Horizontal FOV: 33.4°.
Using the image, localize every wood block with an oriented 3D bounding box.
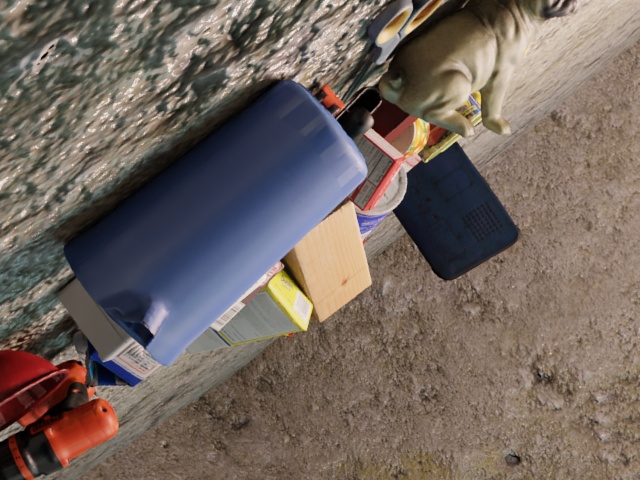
[{"bbox_3d":[-0.008,0.002,1.282,0.090,0.090,0.206,-37,151,-12],"label":"wood block"}]

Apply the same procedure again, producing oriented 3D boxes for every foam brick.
[{"bbox_3d":[0.073,-0.142,1.186,0.078,0.051,0.052,-40,172,24],"label":"foam brick"}]

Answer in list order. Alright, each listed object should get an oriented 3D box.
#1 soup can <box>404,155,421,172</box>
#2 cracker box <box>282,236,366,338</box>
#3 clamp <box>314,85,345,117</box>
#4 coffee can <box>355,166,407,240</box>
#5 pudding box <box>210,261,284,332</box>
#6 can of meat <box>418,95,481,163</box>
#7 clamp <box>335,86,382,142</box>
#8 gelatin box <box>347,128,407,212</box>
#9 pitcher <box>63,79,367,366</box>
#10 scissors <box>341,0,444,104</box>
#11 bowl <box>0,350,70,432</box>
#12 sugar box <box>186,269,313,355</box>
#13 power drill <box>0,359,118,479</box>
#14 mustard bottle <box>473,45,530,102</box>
[{"bbox_3d":[0.124,-0.140,1.408,0.102,0.068,0.068,-39,173,17],"label":"soup can"},{"bbox_3d":[-0.007,0.026,1.558,0.214,0.072,0.164,-47,-158,52],"label":"cracker box"},{"bbox_3d":[-0.049,-0.076,1.007,0.172,0.039,0.120,-44,-171,31],"label":"clamp"},{"bbox_3d":[0.041,-0.057,1.392,0.102,0.103,0.140,-34,173,-26],"label":"coffee can"},{"bbox_3d":[-0.108,0.034,1.229,0.113,0.090,0.039,-43,140,7],"label":"pudding box"},{"bbox_3d":[0.141,-0.157,1.307,0.102,0.084,0.057,-39,174,16],"label":"can of meat"},{"bbox_3d":[-0.013,-0.079,1.095,0.210,0.036,0.164,-41,-174,22],"label":"clamp"},{"bbox_3d":[0.040,-0.086,1.167,0.030,0.089,0.073,-25,151,-56],"label":"gelatin box"},{"bbox_3d":[-0.085,-0.023,0.900,0.243,0.149,0.145,-40,158,0],"label":"pitcher"},{"bbox_3d":[0.048,-0.173,0.983,0.096,0.016,0.202,-28,169,-46],"label":"scissors"},{"bbox_3d":[-0.337,0.160,1.082,0.162,0.055,0.162,-37,174,-5],"label":"bowl"},{"bbox_3d":[-0.108,0.084,1.294,0.176,0.093,0.048,-12,-137,30],"label":"sugar box"},{"bbox_3d":[-0.319,0.211,1.202,0.184,0.057,0.188,-23,-161,-7],"label":"power drill"},{"bbox_3d":[0.220,-0.225,1.360,0.096,0.058,0.191,-38,174,-7],"label":"mustard bottle"}]
